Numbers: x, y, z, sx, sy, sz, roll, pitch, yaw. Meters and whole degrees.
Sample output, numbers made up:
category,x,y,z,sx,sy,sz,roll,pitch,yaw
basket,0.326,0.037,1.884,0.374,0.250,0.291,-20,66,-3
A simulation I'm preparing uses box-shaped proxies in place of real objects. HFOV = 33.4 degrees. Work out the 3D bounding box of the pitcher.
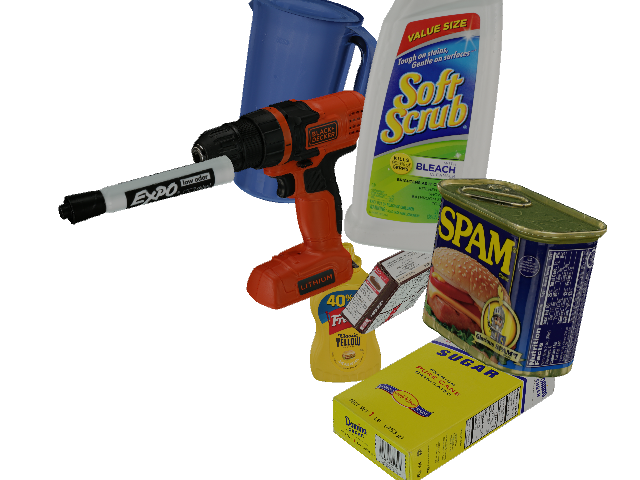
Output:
category,x,y,z,sx,sy,sz,roll,pitch,yaw
pitcher,-0.027,-0.170,1.297,0.144,0.243,0.149,6,23,-15

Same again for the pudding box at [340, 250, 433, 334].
category,x,y,z,sx,sy,sz,roll,pitch,yaw
pudding box,0.085,0.049,1.185,0.039,0.090,0.113,45,38,16

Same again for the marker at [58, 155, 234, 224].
category,x,y,z,sx,sy,sz,roll,pitch,yaw
marker,-0.115,-0.034,0.708,0.120,0.020,0.020,-17,8,-26

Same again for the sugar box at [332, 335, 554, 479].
category,x,y,z,sx,sy,sz,roll,pitch,yaw
sugar box,0.106,0.129,0.893,0.175,0.048,0.093,-28,40,-31

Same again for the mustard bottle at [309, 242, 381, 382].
category,x,y,z,sx,sy,sz,roll,pitch,yaw
mustard bottle,0.034,0.095,1.438,0.096,0.192,0.058,-3,20,-6

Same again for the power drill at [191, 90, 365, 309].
category,x,y,z,sx,sy,sz,roll,pitch,yaw
power drill,-0.031,-0.035,0.973,0.184,0.188,0.057,-19,33,-32

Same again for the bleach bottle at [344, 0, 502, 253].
category,x,y,z,sx,sy,sz,roll,pitch,yaw
bleach bottle,0.074,-0.117,0.752,0.102,0.251,0.068,7,26,10

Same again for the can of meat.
category,x,y,z,sx,sy,sz,roll,pitch,yaw
can of meat,0.103,0.019,0.592,0.057,0.084,0.102,-3,20,-28
